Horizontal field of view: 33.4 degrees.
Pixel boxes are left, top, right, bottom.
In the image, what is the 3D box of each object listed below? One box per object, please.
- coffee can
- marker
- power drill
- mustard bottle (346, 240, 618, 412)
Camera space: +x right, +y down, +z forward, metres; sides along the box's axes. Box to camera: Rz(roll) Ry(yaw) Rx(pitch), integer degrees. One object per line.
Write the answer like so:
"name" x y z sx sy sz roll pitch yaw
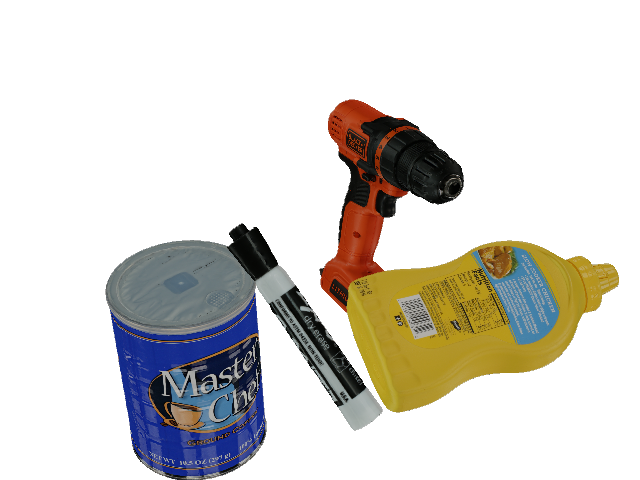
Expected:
"coffee can" -0.093 0.085 0.766 0.103 0.140 0.103 -1 34 1
"marker" -0.009 0.043 0.550 0.020 0.121 0.020 -35 0 0
"power drill" 0.059 -0.017 0.957 0.057 0.188 0.185 -5 26 -26
"mustard bottle" 0.121 0.049 0.751 0.191 0.096 0.058 -16 -33 -11
